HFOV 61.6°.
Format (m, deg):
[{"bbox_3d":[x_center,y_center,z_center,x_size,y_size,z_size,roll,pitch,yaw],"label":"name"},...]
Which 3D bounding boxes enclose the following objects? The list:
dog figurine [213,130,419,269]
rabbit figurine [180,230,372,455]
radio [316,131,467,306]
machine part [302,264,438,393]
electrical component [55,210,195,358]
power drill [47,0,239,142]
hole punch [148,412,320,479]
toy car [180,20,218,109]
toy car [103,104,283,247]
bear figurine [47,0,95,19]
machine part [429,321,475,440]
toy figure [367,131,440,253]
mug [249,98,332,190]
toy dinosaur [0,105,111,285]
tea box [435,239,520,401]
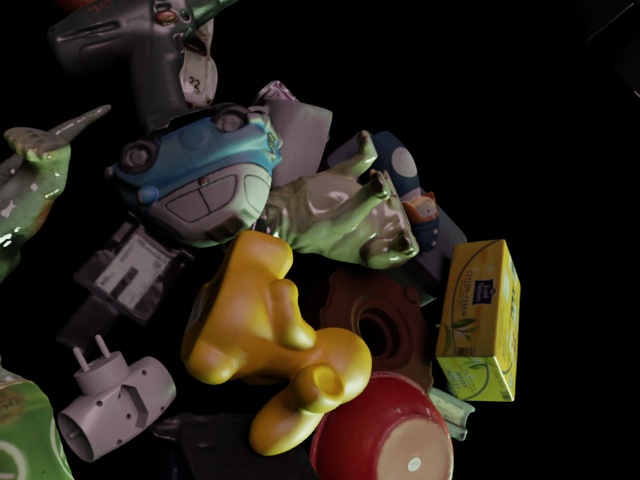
[{"bbox_3d":[-0.002,-0.005,0.584,0.172,0.191,0.121,58,15,-30],"label":"dog figurine"},{"bbox_3d":[-0.023,0.092,0.463,0.173,0.122,0.162,30,23,-23],"label":"rabbit figurine"},{"bbox_3d":[0.090,-0.031,0.722,0.229,0.073,0.131,46,41,-8],"label":"radio"},{"bbox_3d":[0.056,0.110,0.605,0.179,0.056,0.179,21,50,-27],"label":"machine part"},{"bbox_3d":[-0.170,0.042,0.458,0.075,0.048,0.119,35,73,-14],"label":"electrical component"},{"bbox_3d":[-0.143,-0.185,0.548,0.232,0.086,0.207,-22,77,-12],"label":"power drill"},{"bbox_3d":[-0.067,0.203,0.425,0.142,0.092,0.116,10,26,-33],"label":"hole punch"},{"bbox_3d":[-0.167,-0.238,0.656,0.073,0.056,0.202,13,55,-34],"label":"toy car"},{"bbox_3d":[-0.104,-0.046,0.497,0.109,0.162,0.103,56,13,-73],"label":"toy car"},{"bbox_3d":[-0.291,-0.302,0.550,0.196,0.132,0.120,36,74,-10],"label":"bear figurine"},{"bbox_3d":[0.149,0.167,0.658,0.084,0.039,0.139,23,50,-17],"label":"machine part"},{"bbox_3d":[0.102,-0.057,0.655,0.064,0.058,0.154,-28,81,-8],"label":"toy figure"},{"bbox_3d":[-0.044,-0.109,0.635,0.109,0.081,0.107,3,100,-36],"label":"mug"},{"bbox_3d":[-0.276,0.018,0.327,0.131,0.192,0.405,36,25,9],"label":"toy dinosaur"},{"bbox_3d":[0.193,0.093,0.640,0.098,0.068,0.170,59,39,-34],"label":"tea box"}]
